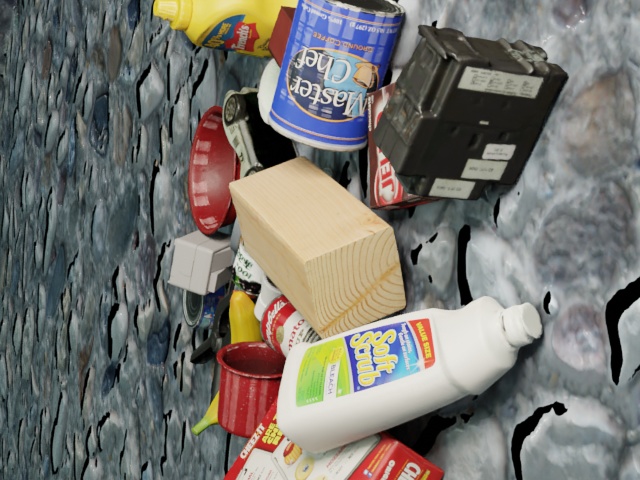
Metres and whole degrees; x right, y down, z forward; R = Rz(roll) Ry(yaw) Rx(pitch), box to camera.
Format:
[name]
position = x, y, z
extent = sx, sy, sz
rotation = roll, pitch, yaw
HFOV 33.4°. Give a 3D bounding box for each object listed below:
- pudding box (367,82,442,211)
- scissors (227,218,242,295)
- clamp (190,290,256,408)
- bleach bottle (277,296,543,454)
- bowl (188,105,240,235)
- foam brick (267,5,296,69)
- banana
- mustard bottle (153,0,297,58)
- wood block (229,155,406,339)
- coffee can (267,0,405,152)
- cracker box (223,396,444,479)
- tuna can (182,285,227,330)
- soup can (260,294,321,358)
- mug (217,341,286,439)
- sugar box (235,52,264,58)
[pudding box]
position = 0.079, -0.087, 0.970
extent = 0.090, 0.039, 0.113
rotation = -13, 76, 63
[scissors]
position = -0.093, 0.005, 1.320
extent = 0.202, 0.016, 0.096
rotation = 104, -170, -62
[clamp]
position = -0.125, 0.129, 1.356
extent = 0.120, 0.039, 0.172
rotation = 45, 122, 49
[bleach bottle]
position = 0.073, 0.100, 0.885
extent = 0.251, 0.068, 0.102
rotation = -28, 36, 38
[bowl]
position = -0.113, -0.085, 1.338
extent = 0.162, 0.055, 0.162
rotation = -13, 75, 63
[foam brick]
position = -0.006, -0.204, 1.112
extent = 0.053, 0.078, 0.051
rotation = 61, 138, 44
[banana]
position = -0.099, 0.147, 1.274
extent = 0.037, 0.069, 0.198
rotation = 27, 112, 27
[mustard bottle]
position = -0.084, -0.236, 1.143
extent = 0.096, 0.191, 0.058
rotation = -32, 59, 59
[wood block]
position = -0.007, 0.002, 1.048
extent = 0.206, 0.090, 0.090
rotation = 44, 151, 57
[coffee can]
position = 0.014, -0.170, 1.038
extent = 0.103, 0.102, 0.140
rotation = 52, 132, 53
[cracker box]
position = -0.002, 0.233, 0.994
extent = 0.164, 0.072, 0.214
rotation = -56, 26, -6
[tuna can]
position = -0.156, 0.078, 1.428
extent = 0.086, 0.033, 0.086
rotation = -13, 75, 63
[soup can]
position = -0.011, 0.099, 1.099
extent = 0.102, 0.068, 0.068
rotation = 26, 110, 61
[mug]
position = -0.077, 0.165, 1.199
extent = 0.117, 0.093, 0.081
rotation = 34, 123, 55
[sugar box]
position = -0.086, -0.322, 1.323
extent = 0.093, 0.048, 0.176
rotation = 37, 116, 59
